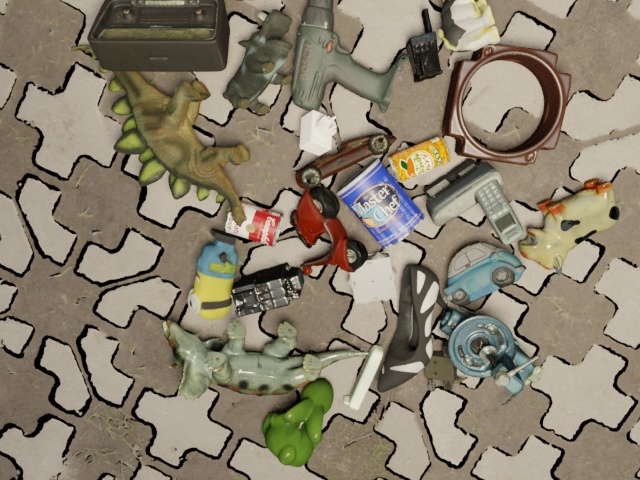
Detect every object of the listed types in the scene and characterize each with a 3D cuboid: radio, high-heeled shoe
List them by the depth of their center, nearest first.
[{"bbox_3d":[-0.278,-0.369,0.958,0.230,0.073,0.131,2,60,2],"label":"radio"},{"bbox_3d":[0.159,0.171,1.048,0.145,0.086,0.248,42,82,-25],"label":"high-heeled shoe"}]

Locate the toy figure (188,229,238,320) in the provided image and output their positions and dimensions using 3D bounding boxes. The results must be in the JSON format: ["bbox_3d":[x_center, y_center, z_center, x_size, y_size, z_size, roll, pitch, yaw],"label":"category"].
[{"bbox_3d":[-0.205,0.072,1.063,0.089,0.082,0.180,19,99,2],"label":"toy figure"}]

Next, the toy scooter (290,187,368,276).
[{"bbox_3d":[-0.002,-0.003,1.035,0.135,0.075,0.184,-35,81,28],"label":"toy scooter"}]

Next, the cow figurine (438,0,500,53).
[{"bbox_3d":[0.246,-0.401,0.938,0.098,0.068,0.167,-20,59,21],"label":"cow figurine"}]

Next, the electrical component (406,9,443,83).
[{"bbox_3d":[0.184,-0.348,0.967,0.048,0.075,0.119,-15,103,5],"label":"electrical component"}]

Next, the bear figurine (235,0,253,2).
[{"bbox_3d":[-0.078,-0.499,0.936,0.196,0.120,0.131,-10,96,10],"label":"bear figurine"}]

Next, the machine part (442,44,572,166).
[{"bbox_3d":[0.335,-0.243,0.974,0.202,0.087,0.200,9,101,3],"label":"machine part"}]

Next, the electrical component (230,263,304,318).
[{"bbox_3d":[-0.097,0.092,1.043,0.134,0.115,0.058,-16,104,6],"label":"electrical component"}]

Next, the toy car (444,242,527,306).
[{"bbox_3d":[0.304,0.059,1.031,0.162,0.109,0.103,-28,75,19],"label":"toy car"}]

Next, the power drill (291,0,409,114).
[{"bbox_3d":[0.054,-0.333,0.975,0.207,0.086,0.231,18,102,-4],"label":"power drill"}]

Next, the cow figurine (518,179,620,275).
[{"bbox_3d":[0.466,-0.020,1.011,0.195,0.085,0.127,-27,97,3],"label":"cow figurine"}]

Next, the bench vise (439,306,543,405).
[{"bbox_3d":[0.324,0.220,0.980,0.223,0.240,0.129,44,100,-3],"label":"bench vise"}]

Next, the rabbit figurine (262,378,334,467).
[{"bbox_3d":[-0.038,0.355,1.083,0.121,0.159,0.170,31,85,7],"label":"rabbit figurine"}]

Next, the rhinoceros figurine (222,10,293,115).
[{"bbox_3d":[-0.107,-0.321,0.980,0.112,0.073,0.190,50,118,30],"label":"rhinoceros figurine"}]

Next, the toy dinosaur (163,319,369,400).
[{"bbox_3d":[-0.122,0.255,1.073,0.405,0.131,0.192,12,142,-11],"label":"toy dinosaur"}]

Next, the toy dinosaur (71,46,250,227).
[{"bbox_3d":[-0.288,-0.210,1.004,0.198,0.105,0.471,-36,86,12],"label":"toy dinosaur"}]

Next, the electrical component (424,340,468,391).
[{"bbox_3d":[0.254,0.257,1.092,0.078,0.045,0.102,-6,98,33],"label":"electrical component"}]

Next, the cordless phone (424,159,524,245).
[{"bbox_3d":[0.295,-0.047,1.021,0.146,0.089,0.184,-35,113,8],"label":"cordless phone"}]

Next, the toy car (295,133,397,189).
[{"bbox_3d":[0.046,-0.153,1.003,0.202,0.089,0.053,-26,94,7],"label":"toy car"}]
